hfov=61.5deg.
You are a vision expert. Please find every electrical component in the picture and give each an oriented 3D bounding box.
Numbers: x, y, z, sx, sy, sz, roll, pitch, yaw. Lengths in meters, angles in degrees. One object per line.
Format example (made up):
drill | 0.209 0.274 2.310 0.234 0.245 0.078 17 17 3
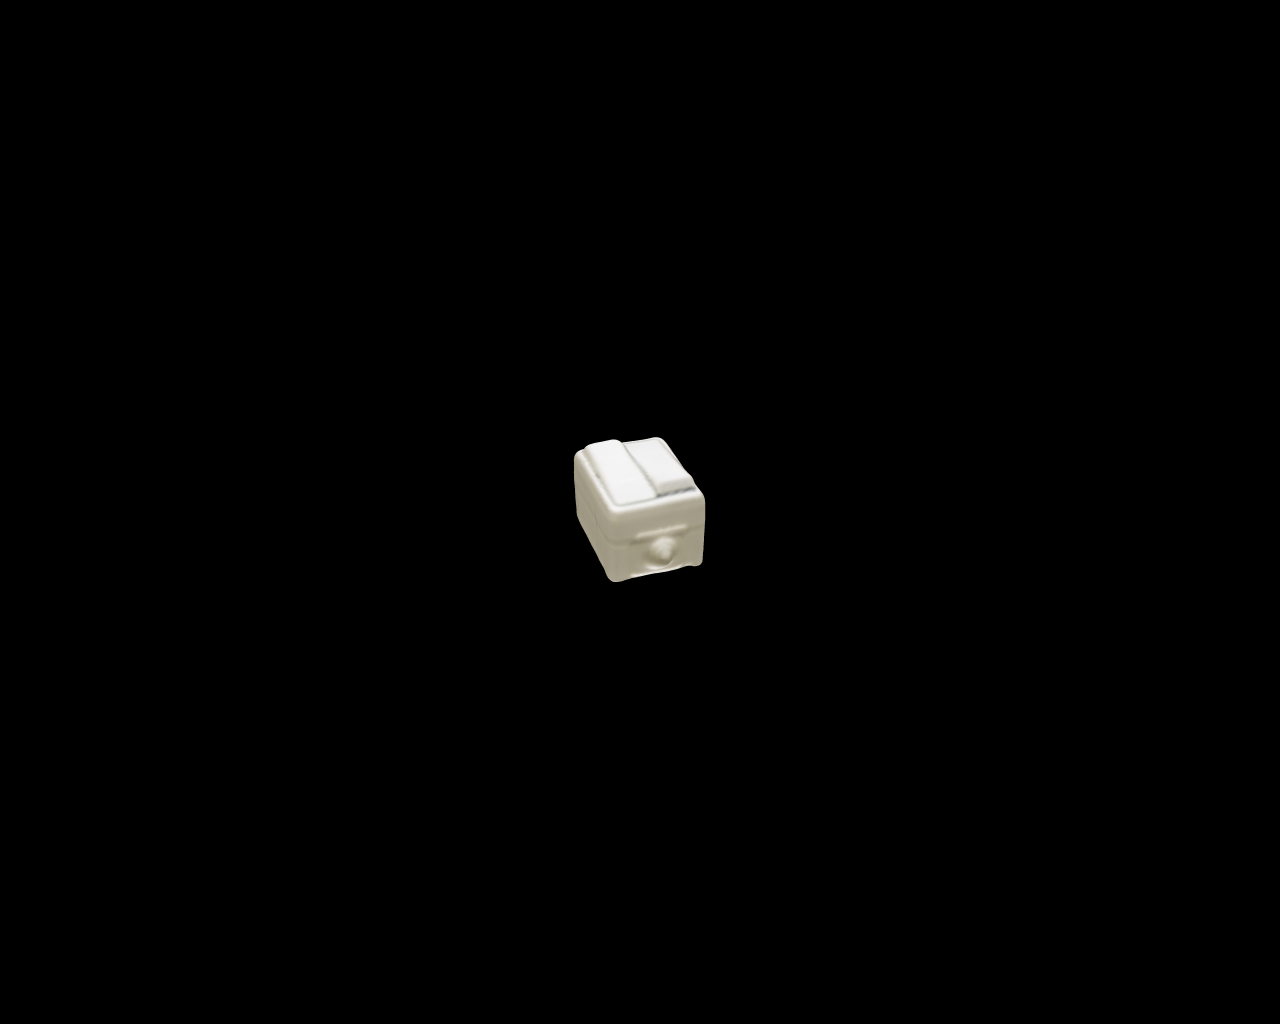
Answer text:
electrical component | 0.001 -0.003 0.650 0.062 0.061 0.096 -10 35 -15
